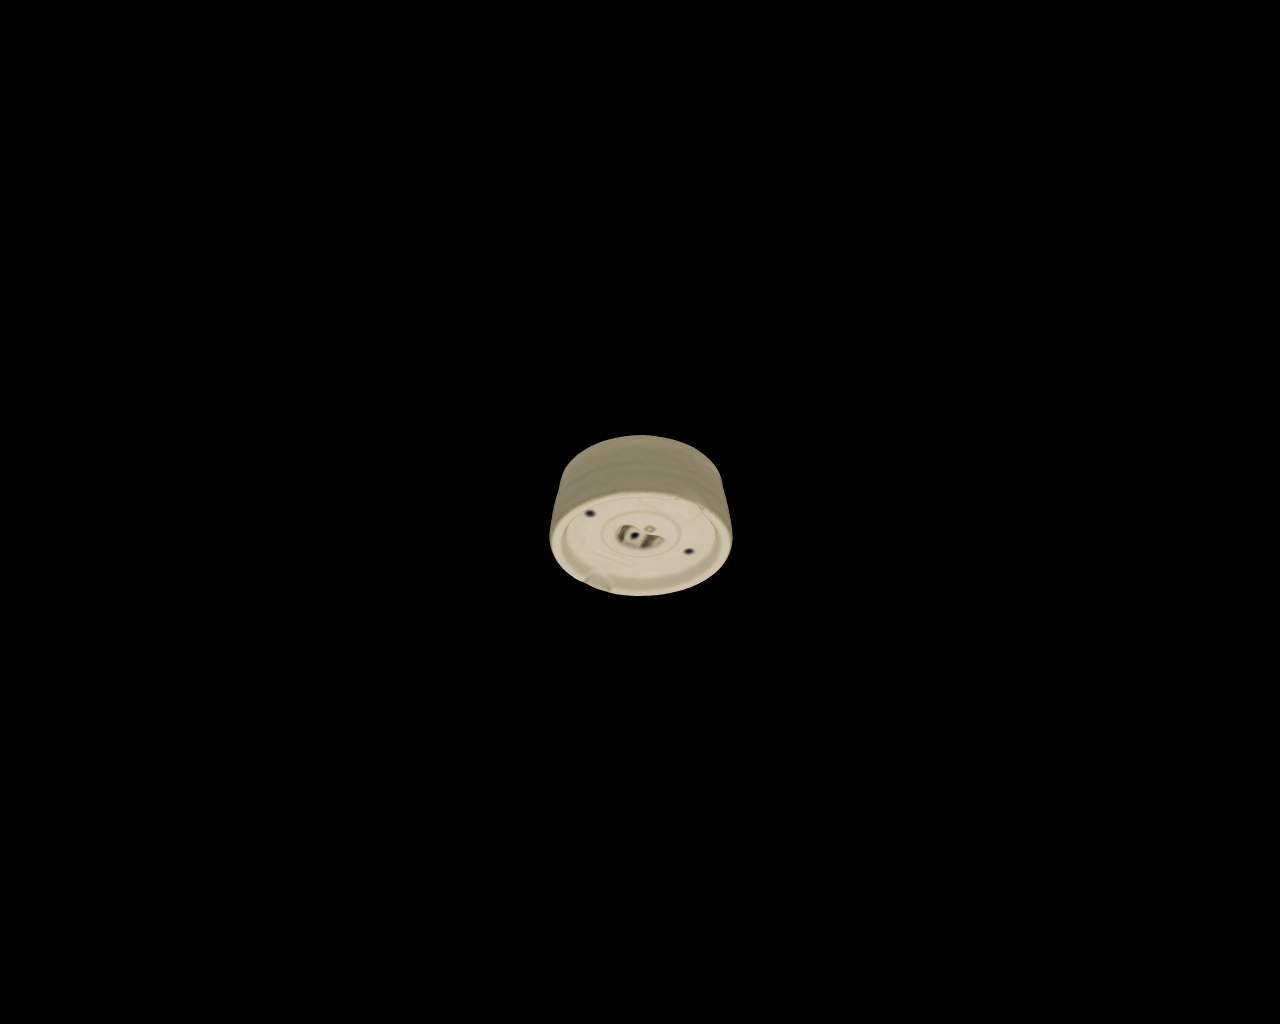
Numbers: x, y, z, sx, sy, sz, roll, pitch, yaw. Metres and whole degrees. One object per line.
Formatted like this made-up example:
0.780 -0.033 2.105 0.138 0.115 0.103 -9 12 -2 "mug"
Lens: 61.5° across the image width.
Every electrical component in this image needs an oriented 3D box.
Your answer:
0.001 -0.003 0.650 0.108 0.060 0.108 0 -37 0 "electrical component"
